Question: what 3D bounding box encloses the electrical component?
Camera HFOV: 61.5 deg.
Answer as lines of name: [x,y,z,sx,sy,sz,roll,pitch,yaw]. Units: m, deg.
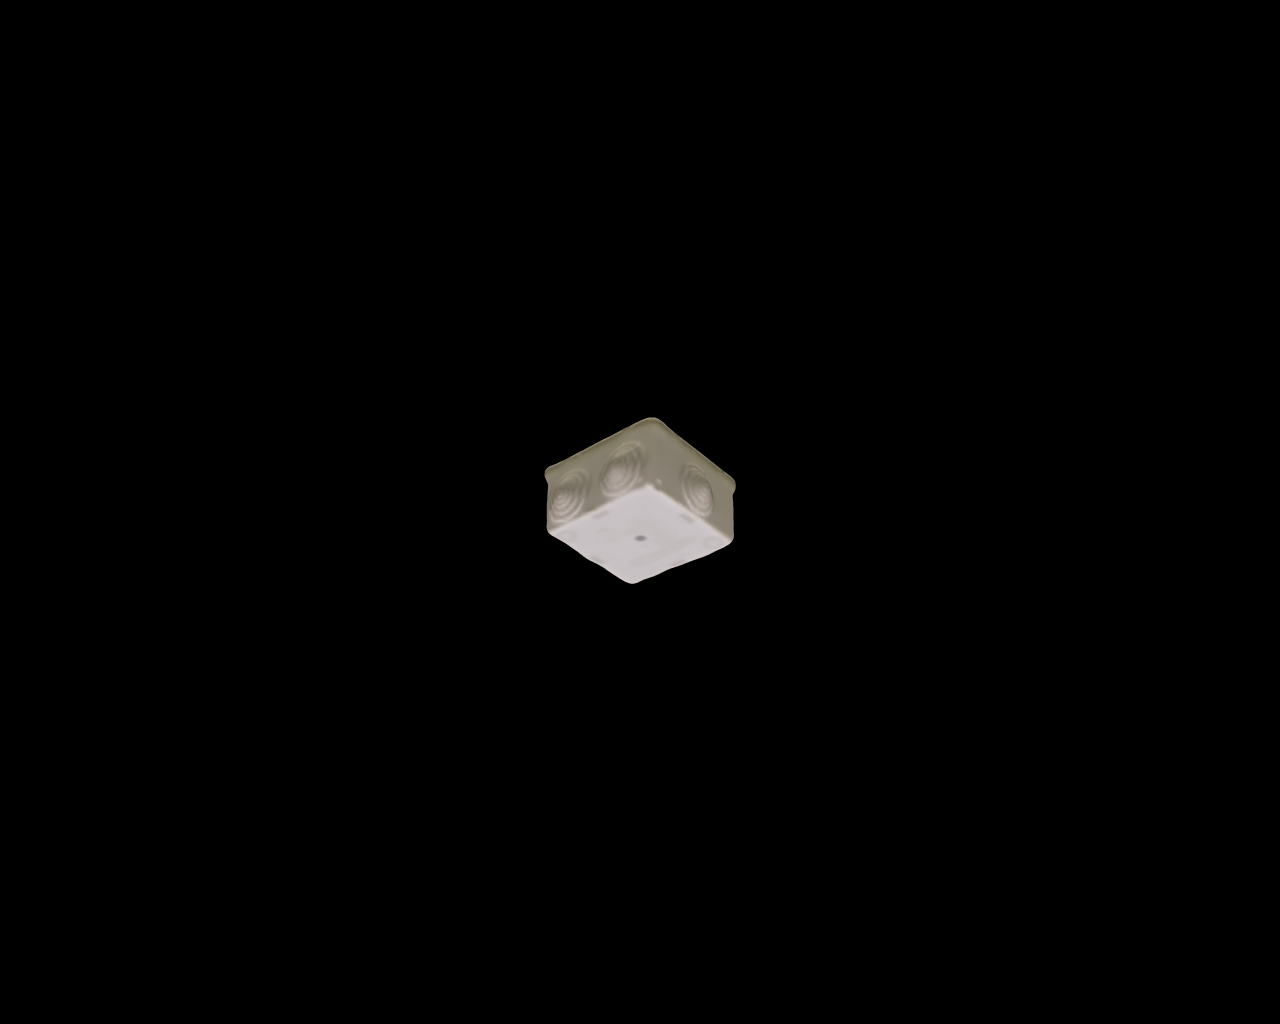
electrical component: [0.001,-0.003,0.650,0.099,0.048,0.099,-24,-41,31]
